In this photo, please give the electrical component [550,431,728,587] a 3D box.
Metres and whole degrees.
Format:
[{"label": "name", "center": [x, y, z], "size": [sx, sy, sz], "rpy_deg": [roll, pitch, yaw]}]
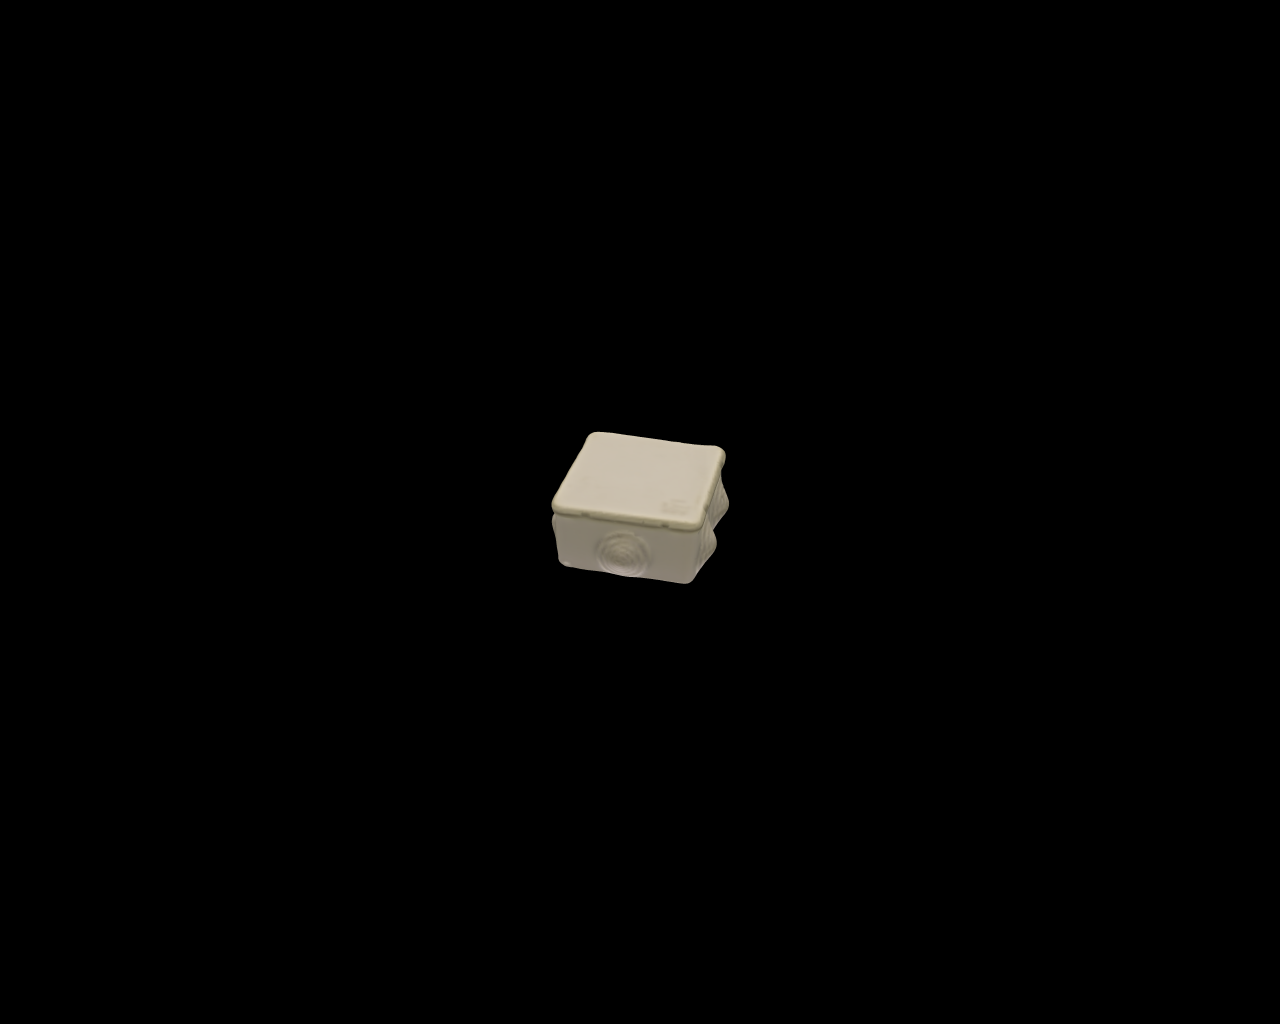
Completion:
[{"label": "electrical component", "center": [0.001, -0.003, 0.650], "size": [0.100, 0.048, 0.100], "rpy_deg": [8, 36, 11]}]
